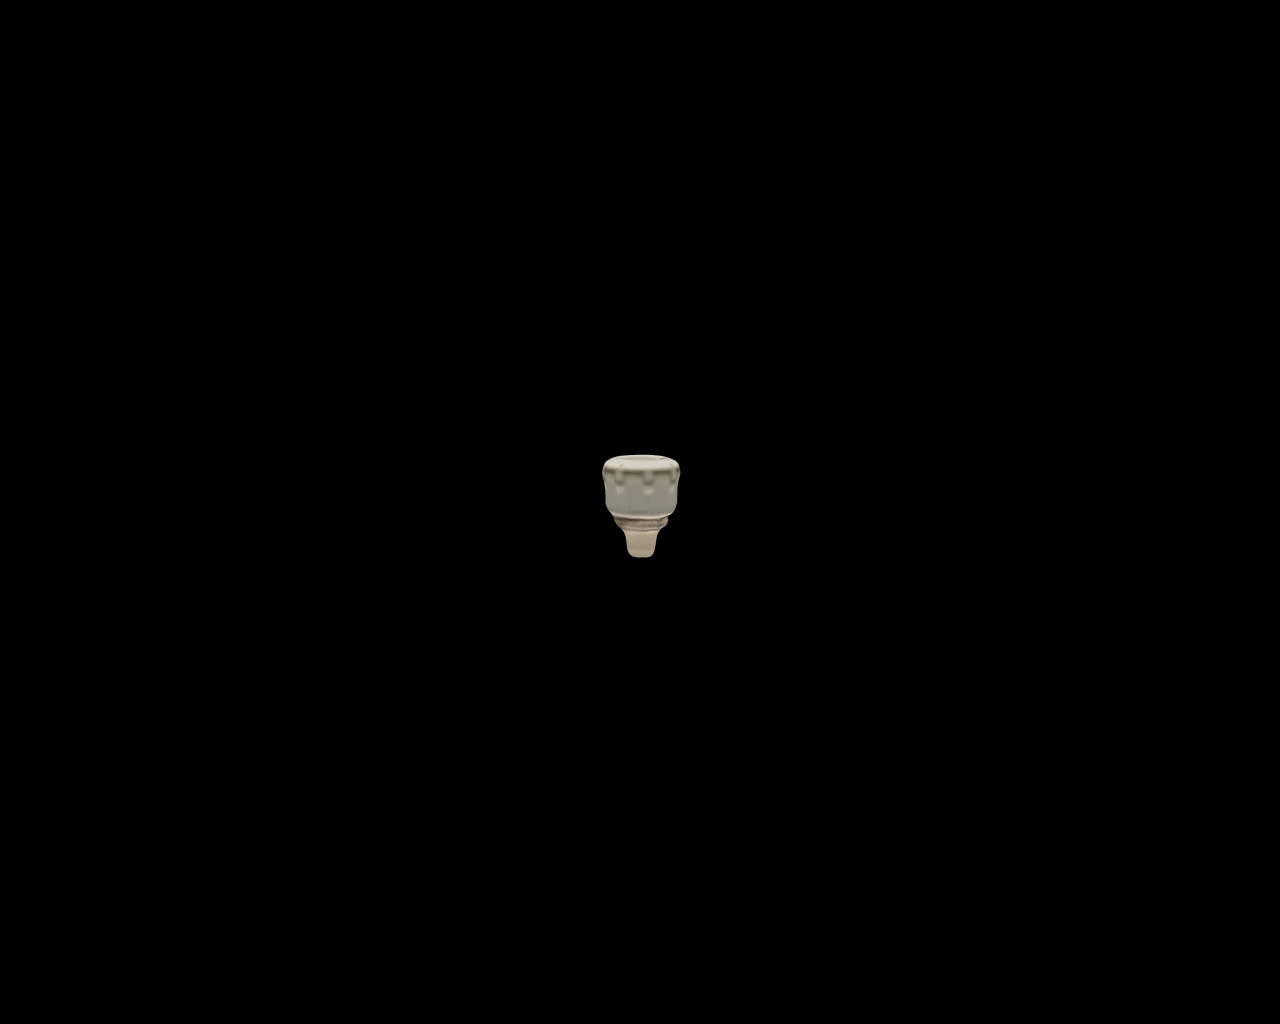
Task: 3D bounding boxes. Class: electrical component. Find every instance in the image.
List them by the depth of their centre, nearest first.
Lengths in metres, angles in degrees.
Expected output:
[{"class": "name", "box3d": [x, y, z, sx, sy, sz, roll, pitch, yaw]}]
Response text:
[{"class": "electrical component", "box3d": [0.001, -0.003, 0.650, 0.048, 0.062, 0.048, 0, 9, 0]}]
